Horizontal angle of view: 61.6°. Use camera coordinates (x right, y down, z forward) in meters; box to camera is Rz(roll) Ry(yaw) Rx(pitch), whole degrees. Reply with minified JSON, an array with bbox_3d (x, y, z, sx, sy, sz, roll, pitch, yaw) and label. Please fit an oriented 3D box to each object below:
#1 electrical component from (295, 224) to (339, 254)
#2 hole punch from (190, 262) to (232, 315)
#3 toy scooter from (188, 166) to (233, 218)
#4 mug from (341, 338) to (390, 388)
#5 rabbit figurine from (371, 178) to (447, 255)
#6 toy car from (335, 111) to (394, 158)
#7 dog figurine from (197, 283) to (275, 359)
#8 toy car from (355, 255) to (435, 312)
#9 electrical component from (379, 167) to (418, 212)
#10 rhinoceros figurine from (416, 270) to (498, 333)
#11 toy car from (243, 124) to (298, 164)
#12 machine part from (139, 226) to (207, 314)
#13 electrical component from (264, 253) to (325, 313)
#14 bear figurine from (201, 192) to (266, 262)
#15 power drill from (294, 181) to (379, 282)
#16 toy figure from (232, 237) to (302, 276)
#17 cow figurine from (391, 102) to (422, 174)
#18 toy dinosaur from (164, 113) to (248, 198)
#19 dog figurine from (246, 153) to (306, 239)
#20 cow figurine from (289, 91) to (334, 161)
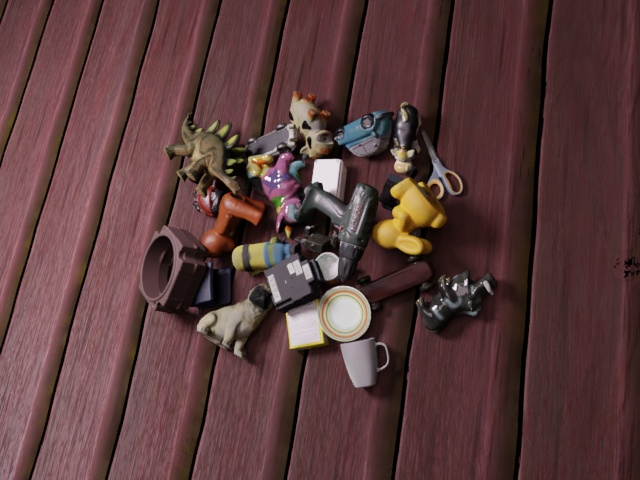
[{"bbox_3d":[-0.002,-0.004,1.373,0.102,0.078,0.045,21,117,29],"label":"electrical component"},{"bbox_3d":[-0.305,0.122,1.434,0.116,0.092,0.142,-11,75,20],"label":"hole punch"},{"bbox_3d":[-0.321,-0.148,1.526,0.135,0.075,0.184,-2,70,19],"label":"toy scooter"},{"bbox_3d":[0.109,0.283,1.245,0.110,0.080,0.107,-10,82,10],"label":"mug"},{"bbox_3d":[0.202,-0.036,1.241,0.173,0.122,0.162,-38,75,22],"label":"rabbit figurine"},{"bbox_3d":[0.123,-0.264,1.386,0.162,0.109,0.103,-21,91,33],"label":"toy car"},{"bbox_3d":[-0.214,0.185,1.386,0.173,0.121,0.190,23,69,21],"label":"dog figurine"},{"bbox_3d":[0.178,0.103,1.283,0.202,0.053,0.089,-26,87,13],"label":"toy car"},{"bbox_3d":[0.194,-0.132,1.335,0.048,0.074,0.119,27,89,24],"label":"electrical component"},{"bbox_3d":[0.309,0.133,1.216,0.190,0.073,0.112,-38,64,6],"label":"rhinoceros figurine"},{"bbox_3d":[-0.136,-0.258,1.476,0.202,0.056,0.073,-15,71,38],"label":"toy car"},{"bbox_3d":[-0.398,0.077,1.431,0.202,0.087,0.201,37,105,44],"label":"machine part"},{"bbox_3d":[-0.058,0.102,1.315,0.134,0.058,0.115,-26,67,16],"label":"electrical component"},{"bbox_3d":[-0.240,-0.023,1.444,0.132,0.120,0.195,21,104,-8],"label":"bear figurine"},{"bbox_3d":[0.034,-0.041,1.289,0.208,0.086,0.232,29,100,42],"label":"power drill"},{"bbox_3d":[-0.141,0.039,1.396,0.180,0.089,0.082,-5,66,21],"label":"toy figure"},{"bbox_3d":[0.217,-0.255,1.352,0.068,0.098,0.167,3,75,14],"label":"cow figurine"},{"bbox_3d":[-0.317,-0.246,1.485,0.198,0.104,0.472,-33,47,-17],"label":"toy dinosaur"},{"bbox_3d":[-0.111,-0.115,1.425,0.192,0.108,0.219,-2,76,18],"label":"dog figurine"},{"bbox_3d":[-0.024,-0.299,1.449,0.195,0.085,0.127,57,140,36],"label":"cow figurine"}]
